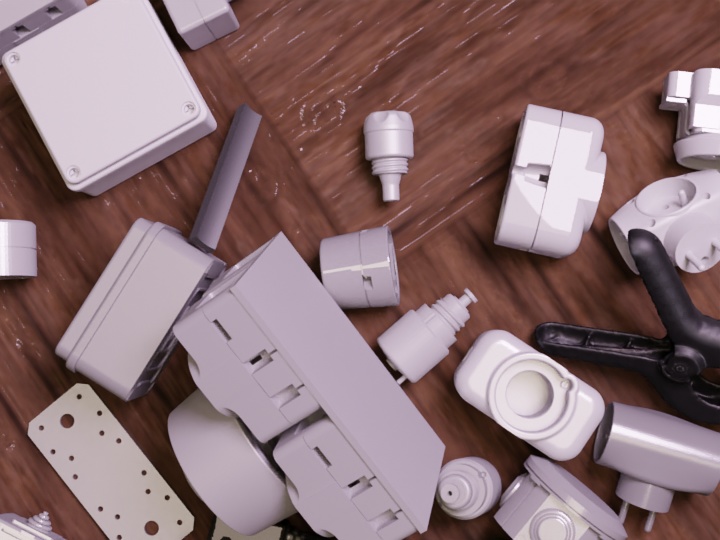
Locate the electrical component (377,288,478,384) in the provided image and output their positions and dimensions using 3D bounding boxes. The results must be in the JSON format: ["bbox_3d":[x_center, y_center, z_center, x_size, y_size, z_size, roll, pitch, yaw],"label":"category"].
[{"bbox_3d":[0.048,0.042,0.739,0.078,0.040,0.040,-41,85,0],"label":"electrical component"}]

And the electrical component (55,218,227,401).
[{"bbox_3d":[-0.148,0.026,0.732,0.057,0.078,0.113,32,89,2],"label":"electrical component"}]

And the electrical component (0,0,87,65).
[{"bbox_3d":[-0.302,-0.186,0.761,0.186,0.060,0.105,-29,86,1],"label":"electrical component"}]

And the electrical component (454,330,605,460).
[{"bbox_3d":[0.113,0.083,0.724,0.095,0.059,0.053,34,89,4],"label":"electrical component"}]

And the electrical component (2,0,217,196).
[{"bbox_3d":[-0.174,-0.124,0.752,0.109,0.056,0.108,-29,86,1],"label":"electrical component"}]

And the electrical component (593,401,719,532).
[{"bbox_3d":[0.196,0.137,0.724,0.077,0.043,0.079,16,96,3],"label":"electrical component"}]

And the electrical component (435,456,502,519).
[{"bbox_3d":[0.069,0.146,0.716,0.040,0.078,0.040,-2,82,18],"label":"electrical component"}]

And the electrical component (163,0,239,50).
[{"bbox_3d":[-0.102,-0.205,0.758,0.077,0.047,0.065,-26,86,1],"label":"electrical component"}]

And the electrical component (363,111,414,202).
[{"bbox_3d":[0.021,-0.079,0.751,0.035,0.035,0.061,-2,89,3],"label":"electrical component"}]

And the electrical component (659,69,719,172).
[{"bbox_3d":[0.244,-0.100,0.729,0.078,0.058,0.057,7,84,3],"label":"electrical component"}]

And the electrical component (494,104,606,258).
[{"bbox_3d":[0.131,-0.058,0.733,0.059,0.053,0.095,13,87,4],"label":"electrical component"}]

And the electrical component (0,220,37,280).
[{"bbox_3d":[-0.296,0.006,0.754,0.138,0.052,0.073,-2,87,3],"label":"electrical component"}]

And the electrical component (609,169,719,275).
[{"bbox_3d":[0.218,-0.024,0.717,0.077,0.079,0.044,-26,123,1],"label":"electrical component"}]

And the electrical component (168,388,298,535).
[{"bbox_3d":[-0.082,0.123,0.711,0.060,0.108,0.108,-35,85,7],"label":"electrical component"}]

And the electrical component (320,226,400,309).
[{"bbox_3d":[0.000,0.000,0.738,0.047,0.055,0.055,-8,86,7],"label":"electrical component"}]

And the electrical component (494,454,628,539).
[{"bbox_3d":[0.131,0.164,0.709,0.080,0.080,0.051,39,94,5],"label":"electrical component"}]

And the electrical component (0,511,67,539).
[{"bbox_3d":[-0.236,0.210,0.738,0.062,0.061,0.096,25,80,4],"label":"electrical component"}]

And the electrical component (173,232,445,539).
[{"bbox_3d":[-0.030,0.080,0.684,0.060,0.105,0.186,-34,100,20],"label":"electrical component"}]
